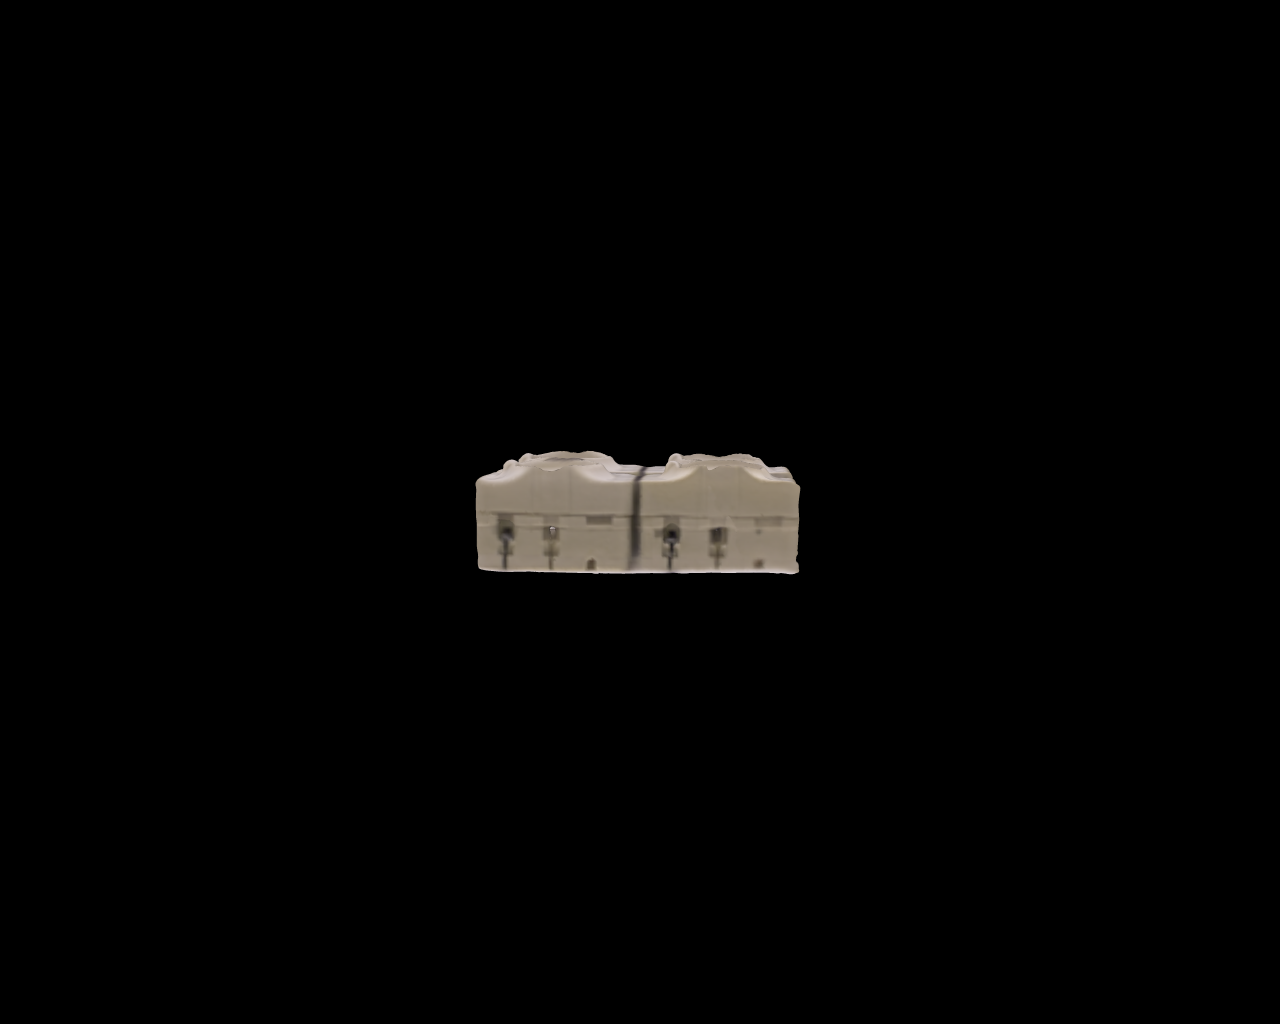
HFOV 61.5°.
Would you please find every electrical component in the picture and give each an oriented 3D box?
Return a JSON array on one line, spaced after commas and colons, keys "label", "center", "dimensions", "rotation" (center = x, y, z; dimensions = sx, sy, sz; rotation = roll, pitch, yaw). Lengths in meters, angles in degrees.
[{"label": "electrical component", "center": [0.001, -0.003, 0.650], "dimensions": [0.186, 0.060, 0.105], "rotation": [1, 8, 5]}]
